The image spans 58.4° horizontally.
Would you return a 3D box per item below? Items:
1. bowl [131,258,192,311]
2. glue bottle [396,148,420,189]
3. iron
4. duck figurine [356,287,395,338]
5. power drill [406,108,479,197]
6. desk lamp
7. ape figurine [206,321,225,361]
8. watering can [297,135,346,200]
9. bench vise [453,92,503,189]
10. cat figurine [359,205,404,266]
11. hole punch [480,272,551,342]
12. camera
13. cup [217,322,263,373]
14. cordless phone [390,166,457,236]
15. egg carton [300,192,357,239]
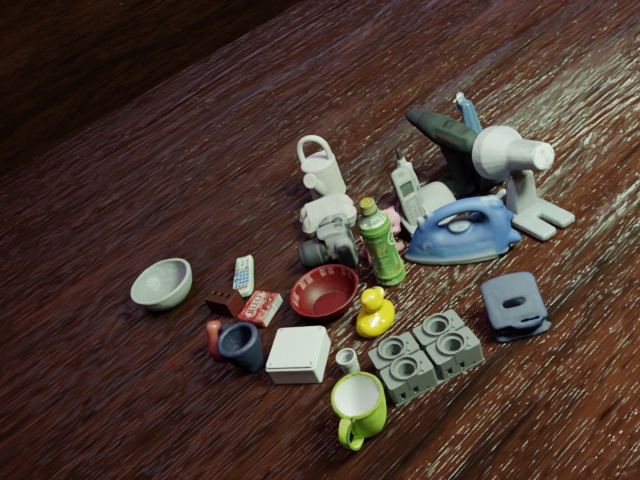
[{"bbox_3d":[-0.398,0.128,1.485,0.167,0.075,0.167,-14,37,11],"label":"bowl"},{"bbox_3d":[0.216,-0.159,1.443,0.037,0.173,0.078,2,43,29],"label":"glue bottle"},{"bbox_3d":[0.300,-0.031,1.265,0.258,0.142,0.118,-13,38,13],"label":"iron"},{"bbox_3d":[0.108,0.144,1.192,0.077,0.086,0.105,11,48,37],"label":"duck figurine"},{"bbox_3d":[0.319,-0.219,1.434,0.076,0.209,0.228,-39,39,-21],"label":"power drill"},{"bbox_3d":[0.446,-0.138,1.262,0.118,0.214,0.202,-33,38,-14],"label":"desk lamp"},{"bbox_3d":[-0.222,0.216,1.269,0.077,0.092,0.076,22,55,44],"label":"ape figurine"},{"bbox_3d":[-0.001,-0.200,1.589,0.101,0.194,0.172,-19,37,5],"label":"watering can"},{"bbox_3d":[0.398,-0.253,1.426,0.121,0.220,0.206,-33,38,-13],"label":"bench vise"},{"bbox_3d":[0.145,-0.020,1.351,0.128,0.118,0.067,-34,38,-15],"label":"cat figurine"},{"bbox_3d":[0.367,0.125,1.078,0.108,0.091,0.101,-17,37,8],"label":"hole punch"},{"bbox_3d":[0.013,0.005,1.404,0.136,0.101,0.143,-18,37,6],"label":"camera"},{"bbox_3d":[-0.167,0.232,1.218,0.092,0.095,0.117,-39,39,-21],"label":"cup"},{"bbox_3d":[0.242,-0.108,1.355,0.148,0.185,0.093,-33,38,-14],"label":"cordless phone"},{"bbox_3d":[0.021,-0.064,1.512,0.150,0.069,0.107,-21,36,2],"label":"egg carton"}]
